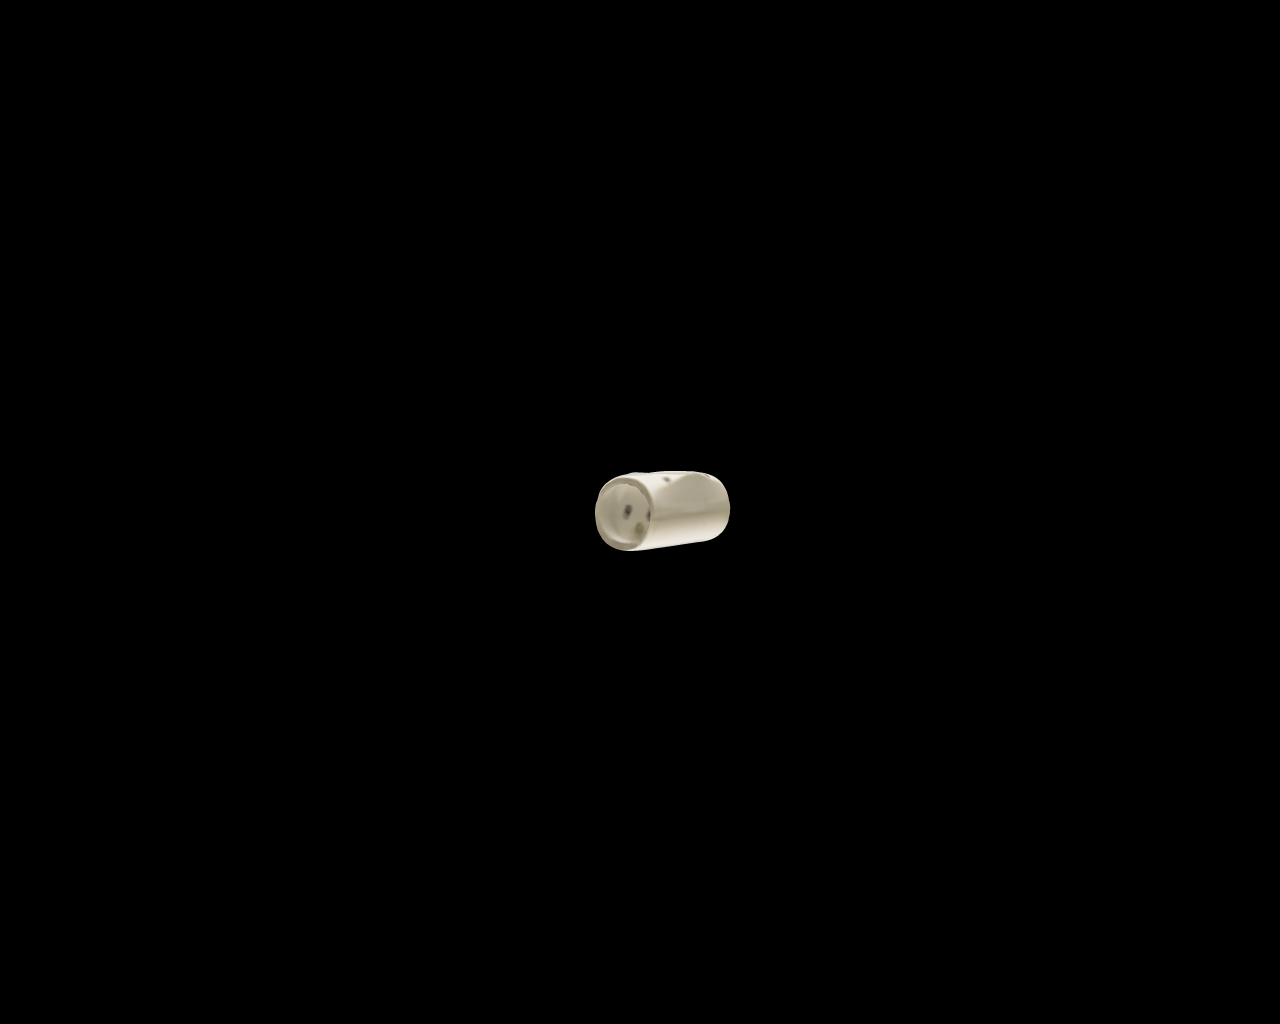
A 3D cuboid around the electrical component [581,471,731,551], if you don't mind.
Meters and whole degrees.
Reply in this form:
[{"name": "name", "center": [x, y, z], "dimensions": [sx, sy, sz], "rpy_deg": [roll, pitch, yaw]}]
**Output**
[{"name": "electrical component", "center": [0.001, -0.003, 0.650], "dimensions": [0.079, 0.043, 0.077], "rpy_deg": [4, 6, 39]}]
